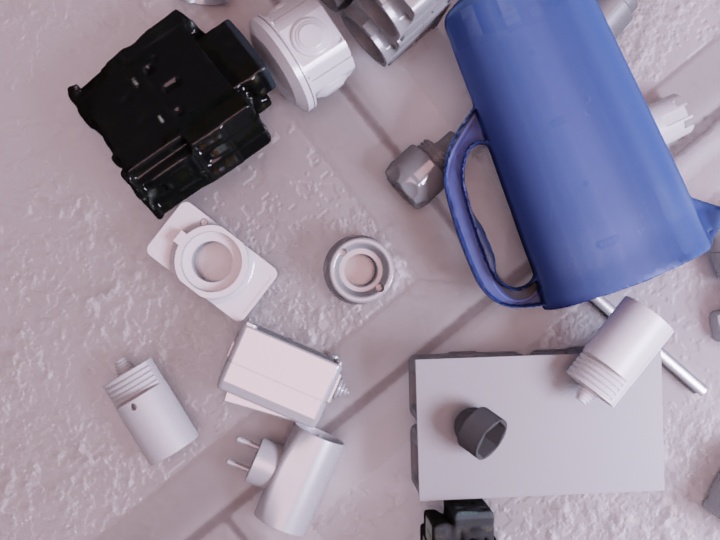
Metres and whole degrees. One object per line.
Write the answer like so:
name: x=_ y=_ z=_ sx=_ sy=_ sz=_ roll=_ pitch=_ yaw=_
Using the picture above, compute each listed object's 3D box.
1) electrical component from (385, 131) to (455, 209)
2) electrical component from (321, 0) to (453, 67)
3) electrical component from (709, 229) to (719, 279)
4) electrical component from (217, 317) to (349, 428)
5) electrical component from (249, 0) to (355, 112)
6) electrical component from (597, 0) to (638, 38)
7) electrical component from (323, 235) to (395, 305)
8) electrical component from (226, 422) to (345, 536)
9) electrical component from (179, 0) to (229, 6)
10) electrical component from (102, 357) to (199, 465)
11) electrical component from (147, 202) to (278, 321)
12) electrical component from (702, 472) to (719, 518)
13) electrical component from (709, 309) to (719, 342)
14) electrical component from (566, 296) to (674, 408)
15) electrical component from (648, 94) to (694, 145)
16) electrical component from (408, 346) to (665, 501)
electrical component: x=0.054 y=-0.081 z=0.835 sx=0.062 sy=0.043 sz=0.043 roll=-43 pitch=93 yaw=-4
electrical component: x=0.010 y=-0.213 z=0.760 sx=0.060 sy=0.186 sz=0.105 roll=-42 pitch=93 yaw=-2
electrical component: x=0.303 y=-0.018 z=0.847 sx=0.055 sy=0.055 sz=0.047 roll=-18 pitch=95 yaw=-3
electrical component: x=-0.056 y=0.083 z=0.820 sx=0.096 sy=0.062 sz=0.061 roll=24 pitch=89 yaw=-4
electrical component: x=-0.045 y=-0.164 z=0.811 sx=0.051 sy=0.080 sz=0.080 roll=-34 pitch=92 yaw=-8
electrical component: x=0.198 y=-0.209 z=0.845 sx=0.040 sy=0.040 sz=0.078 roll=41 pitch=88 yaw=-3
electrical component: x=0.000 y=0.000 z=0.831 sx=0.055 sy=0.047 sz=0.055 roll=0 pitch=90 yaw=-4
electrical component: x=-0.063 y=0.153 z=0.829 sx=0.079 sy=0.044 sz=0.077 roll=24 pitch=89 yaw=-4
electrical component: x=-0.120 y=-0.235 z=0.822 sx=0.045 sy=0.045 sz=0.055 roll=5 pitch=90 yaw=-4
electrical component: x=-0.163 y=0.103 z=0.823 sx=0.043 sy=0.043 sz=0.081 roll=-31 pitch=92 yaw=-3
electrical component: x=-0.111 y=-0.006 z=0.819 sx=0.089 sy=0.056 sz=0.050 roll=38 pitch=88 yaw=-3
electrical component: x=0.333 y=0.188 z=0.846 sx=0.096 sy=0.061 sz=0.061 roll=29 pitch=89 yaw=-3
electrical component: x=0.324 y=0.040 z=0.847 sx=0.078 sy=0.057 sz=0.058 roll=-10 pitch=91 yaw=-3
electrical component: x=0.186 y=0.064 z=0.782 sx=0.043 sy=0.043 sz=0.081 roll=39 pitch=89 yaw=-3
electrical component: x=0.234 y=-0.114 z=0.849 sx=0.046 sy=0.040 sz=0.040 roll=-25 pitch=92 yaw=-9
electrical component: x=0.134 y=0.116 z=0.833 sx=0.186 sy=0.060 sz=0.105 roll=-2 pitch=91 yaw=-4
